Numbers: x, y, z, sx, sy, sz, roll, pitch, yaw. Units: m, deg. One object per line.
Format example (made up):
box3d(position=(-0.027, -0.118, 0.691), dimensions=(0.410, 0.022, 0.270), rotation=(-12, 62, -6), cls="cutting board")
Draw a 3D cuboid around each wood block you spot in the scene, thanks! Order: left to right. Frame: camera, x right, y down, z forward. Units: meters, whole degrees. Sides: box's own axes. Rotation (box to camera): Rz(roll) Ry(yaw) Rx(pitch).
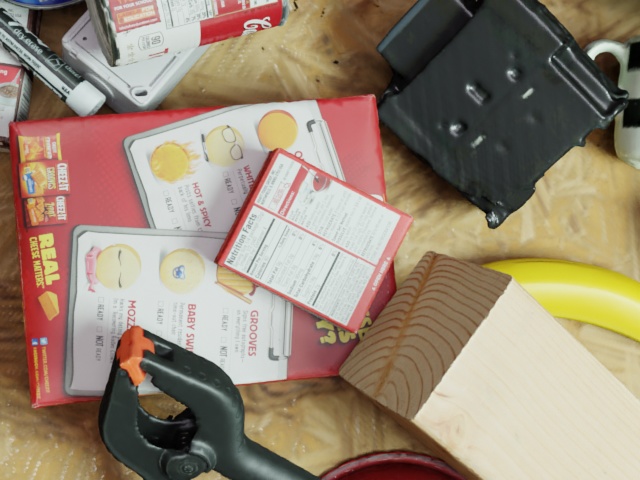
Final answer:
box3d(position=(0.123, 0.108, 0.604), dimensions=(0.206, 0.090, 0.091), rotation=(41, 82, -24), cls="wood block")

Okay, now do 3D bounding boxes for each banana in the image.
box3d(position=(0.146, 0.045, 0.677), dimensions=(0.197, 0.037, 0.069), rotation=(-3, 102, -6), cls="banana")

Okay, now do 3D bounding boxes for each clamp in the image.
box3d(position=(-0.081, 0.123, 0.600), dimensions=(0.120, 0.039, 0.171), rotation=(-30, 121, 3), cls="clamp")

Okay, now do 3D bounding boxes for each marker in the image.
box3d(position=(-0.177, -0.117, 0.623), dimensions=(0.121, 0.020, 0.020), rotation=(41, 82, -3), cls="marker")

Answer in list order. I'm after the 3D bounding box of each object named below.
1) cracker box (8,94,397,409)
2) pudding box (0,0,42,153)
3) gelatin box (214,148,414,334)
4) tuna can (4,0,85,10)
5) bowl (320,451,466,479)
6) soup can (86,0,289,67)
box3d(position=(-0.068, 0.006, 0.637), dimensions=(0.213, 0.072, 0.164), rotation=(-5, 87, -8), cls="cracker box")
box3d(position=(-0.221, -0.114, 0.647), dimensions=(0.090, 0.039, 0.113), rotation=(7, 82, -6), cls="pudding box")
box3d(position=(-0.004, 0.001, 0.595), dimensions=(0.089, 0.030, 0.073), rotation=(27, 84, -6), cls="gelatin box")
box3d(position=(-0.161, -0.178, 0.624), dimensions=(0.086, 0.034, 0.086), rotation=(0, 62, -1), cls="tuna can")
box3d(position=(0.050, 0.211, 0.640), dimensions=(0.162, 0.055, 0.162), rotation=(1, 85, -6), cls="bowl")
box3d(position=(-0.076, -0.140, 0.593), dimensions=(0.102, 0.069, 0.068), rotation=(-18, 87, -14), cls="soup can")
